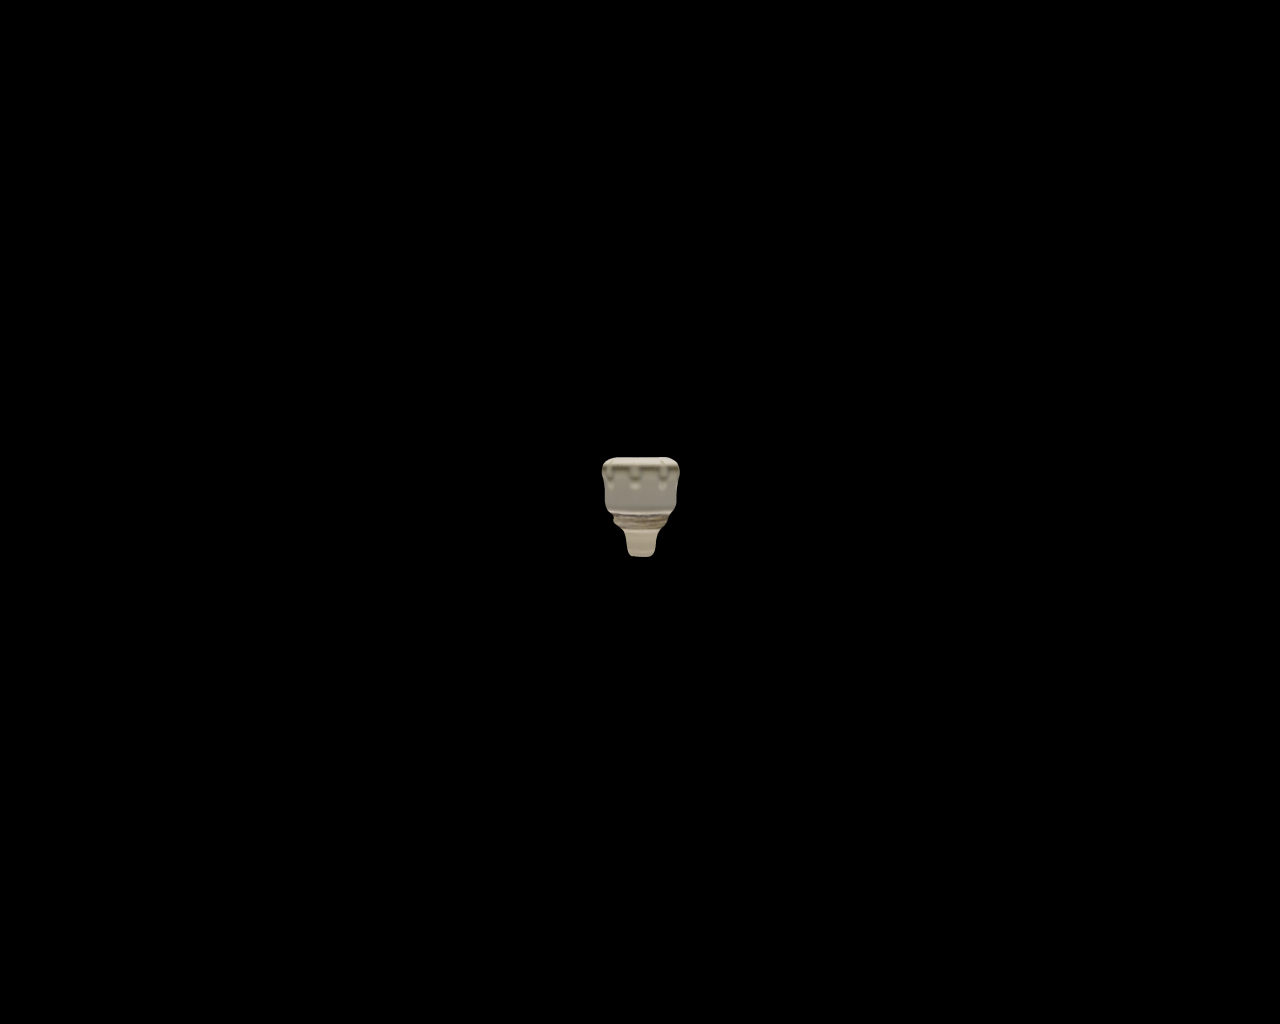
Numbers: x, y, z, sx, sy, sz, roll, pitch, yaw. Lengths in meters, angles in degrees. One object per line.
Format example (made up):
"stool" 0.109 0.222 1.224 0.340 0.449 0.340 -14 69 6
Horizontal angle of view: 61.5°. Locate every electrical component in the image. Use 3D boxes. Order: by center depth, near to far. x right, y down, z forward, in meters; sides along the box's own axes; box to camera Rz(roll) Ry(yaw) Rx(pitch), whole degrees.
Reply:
"electrical component" 0.001 -0.003 0.650 0.048 0.062 0.048 0 3 0
